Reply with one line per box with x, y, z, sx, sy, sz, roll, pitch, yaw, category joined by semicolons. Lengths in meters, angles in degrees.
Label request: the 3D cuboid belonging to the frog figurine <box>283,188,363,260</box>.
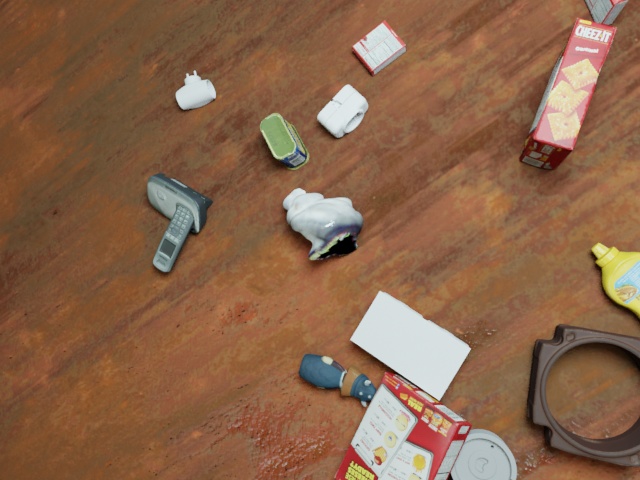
0.003;-0.051;1.005;0.138;0.120;0.162;-20;65;-22;frog figurine
